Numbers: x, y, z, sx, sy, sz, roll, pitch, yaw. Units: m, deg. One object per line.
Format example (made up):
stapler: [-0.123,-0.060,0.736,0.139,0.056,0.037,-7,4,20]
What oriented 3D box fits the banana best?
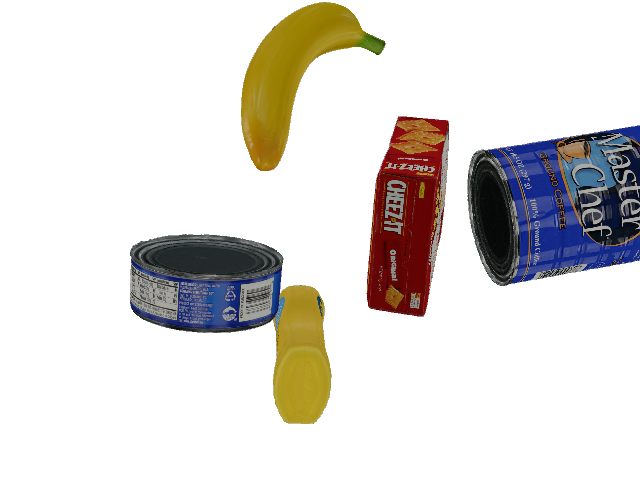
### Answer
banana: [-0.014,-0.124,0.766,0.197,0.069,0.037,-52,-1,-43]

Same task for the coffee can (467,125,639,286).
coffee can: [0.192,-0.028,0.794,0.140,0.103,0.103,-10,1,-8]

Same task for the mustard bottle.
mustard bottle: [-0.022,0.103,1.134,0.058,0.096,0.191,0,27,-3]

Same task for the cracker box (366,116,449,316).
cracker box: [0.102,-0.035,1.223,0.072,0.164,0.213,6,23,9]

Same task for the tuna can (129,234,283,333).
tuna can: [-0.065,0.023,0.602,0.086,0.034,0.086,4,14,-1]
